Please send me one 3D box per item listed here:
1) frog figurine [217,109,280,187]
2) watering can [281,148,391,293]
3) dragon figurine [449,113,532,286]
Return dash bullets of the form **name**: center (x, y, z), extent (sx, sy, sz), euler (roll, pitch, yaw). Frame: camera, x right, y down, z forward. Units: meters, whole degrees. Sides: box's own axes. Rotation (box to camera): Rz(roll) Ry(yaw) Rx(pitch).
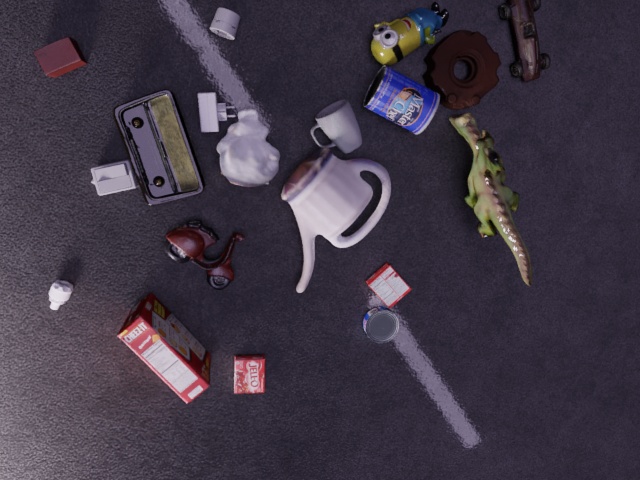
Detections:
- **frog figurine**: center (-0.151, -0.200, 1.117), extent (0.137, 0.124, 0.157), euler (17, 110, 8)
- **watering can**: center (0.004, -0.059, 1.172), extent (0.223, 0.105, 0.347), euler (42, 94, -12)
- **dragon figurine**: center (0.375, -0.122, 1.125), extent (0.121, 0.420, 0.238), euler (-23, 143, 12)
